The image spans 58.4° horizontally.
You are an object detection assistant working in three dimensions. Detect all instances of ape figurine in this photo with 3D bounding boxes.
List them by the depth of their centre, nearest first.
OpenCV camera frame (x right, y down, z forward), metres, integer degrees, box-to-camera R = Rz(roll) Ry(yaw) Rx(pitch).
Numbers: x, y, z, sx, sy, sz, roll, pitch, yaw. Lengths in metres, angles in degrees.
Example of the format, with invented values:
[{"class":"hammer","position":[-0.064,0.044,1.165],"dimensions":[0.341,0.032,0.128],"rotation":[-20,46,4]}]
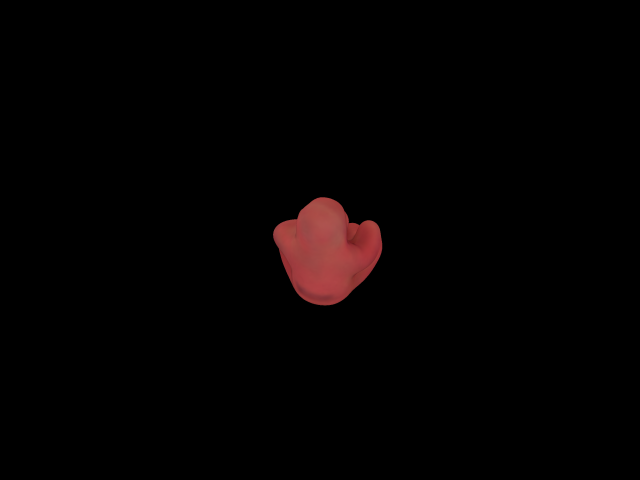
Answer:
[{"class":"ape figurine","position":[0.004,0.001,0.400],"dimensions":[0.077,0.092,0.076],"rotation":[19,70,7]}]
